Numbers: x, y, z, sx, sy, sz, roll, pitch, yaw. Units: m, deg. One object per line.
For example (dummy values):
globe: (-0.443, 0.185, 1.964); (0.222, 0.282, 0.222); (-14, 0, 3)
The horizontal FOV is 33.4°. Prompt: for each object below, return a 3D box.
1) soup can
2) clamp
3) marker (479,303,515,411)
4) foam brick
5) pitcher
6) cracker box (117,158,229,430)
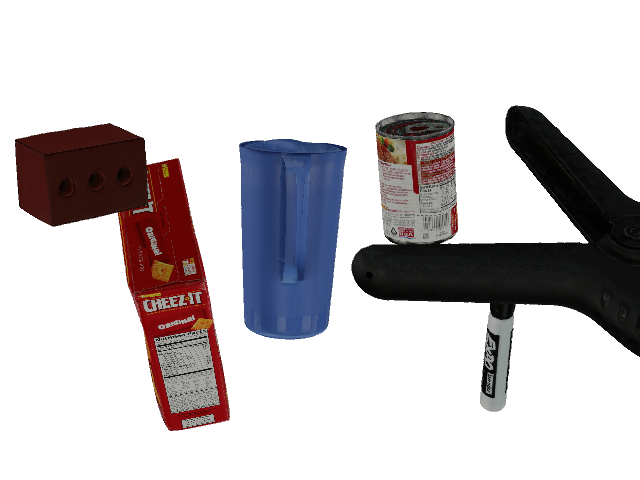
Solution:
soup can: (0.085, -0.053, 0.931); (0.068, 0.102, 0.068); (-5, 23, 2)
clamp: (0.130, 0.013, 0.485); (0.210, 0.036, 0.164); (30, 49, 31)
marker: (0.124, 0.073, 0.742); (0.020, 0.121, 0.020); (-2, 41, 1)
foam brick: (-0.170, -0.048, 0.757); (0.078, 0.053, 0.051); (-16, 28, -34)
pitcher: (-0.038, -0.003, 1.328); (0.145, 0.243, 0.148); (11, 14, 39)
cracker box: (-0.144, 0.056, 1.030); (0.072, 0.164, 0.214); (-12, -43, -8)
